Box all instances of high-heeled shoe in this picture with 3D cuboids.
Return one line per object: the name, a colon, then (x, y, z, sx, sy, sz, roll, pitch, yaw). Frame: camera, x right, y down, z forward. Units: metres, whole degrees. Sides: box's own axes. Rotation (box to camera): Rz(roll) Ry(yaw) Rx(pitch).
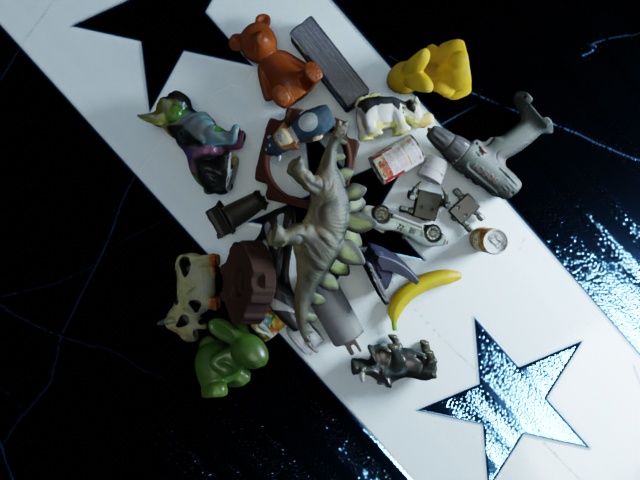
high-heeled shoe: (-0.064, 0.057, 1.146, 0.145, 0.086, 0.249, -35, 76, 19)

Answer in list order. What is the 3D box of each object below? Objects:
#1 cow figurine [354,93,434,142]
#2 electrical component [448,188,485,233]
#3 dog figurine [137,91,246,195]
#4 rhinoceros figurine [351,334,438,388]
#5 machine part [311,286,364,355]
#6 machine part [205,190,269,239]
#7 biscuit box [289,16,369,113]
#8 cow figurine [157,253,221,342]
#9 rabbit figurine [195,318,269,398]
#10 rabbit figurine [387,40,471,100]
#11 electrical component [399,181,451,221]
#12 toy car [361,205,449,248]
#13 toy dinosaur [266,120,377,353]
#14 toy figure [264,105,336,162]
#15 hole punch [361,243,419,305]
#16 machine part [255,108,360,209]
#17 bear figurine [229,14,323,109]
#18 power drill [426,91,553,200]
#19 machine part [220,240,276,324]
cow figurine: (0.156, -0.267, 1.135, 0.167, 0.068, 0.098, -13, 90, -17)
electrical component: (0.314, -0.066, 1.176, 0.063, 0.021, 0.094, -42, 93, 4)
dog figurine: (-0.276, -0.207, 1.136, 0.219, 0.108, 0.191, 16, 97, 4)
rhinoceros figurine: (0.163, 0.270, 1.181, 0.190, 0.073, 0.112, 2, 105, -1)
machine part: (0.024, 0.141, 1.167, 0.079, 0.079, 0.243, -28, 92, 2)
machine part: (-0.180, -0.062, 1.172, 0.139, 0.039, 0.084, -24, 89, 13)
biscuit box: (0.020, -0.369, 1.141, 0.063, 0.059, 0.202, -38, 92, 2)
cow figurine: (-0.281, 0.125, 1.166, 0.127, 0.085, 0.194, 1, 91, 3)
rabbit figurine: (-0.176, 0.238, 1.143, 0.170, 0.121, 0.159, -26, 74, 34)
rabbit figurine: (0.221, -0.338, 1.109, 0.173, 0.162, 0.121, -5, 107, 18)
electrical component: (0.231, -0.082, 1.165, 0.102, 0.045, 0.078, 20, 93, -1)
toy car: (0.179, -0.027, 1.155, 0.202, 0.073, 0.056, 21, 91, 0)
toy dinosaur: (-0.002, -0.003, 1.071, 0.198, 0.105, 0.470, 15, 102, -10)
toy figure: (-0.046, -0.216, 1.071, 0.154, 0.057, 0.064, -28, 55, 4)
hole punch: (0.140, 0.058, 1.137, 0.092, 0.142, 0.115, -30, 107, 4)
machine part: (-0.028, -0.167, 1.143, 0.201, 0.087, 0.201, 15, 94, -2)
bear figurine: (-0.096, -0.375, 1.111, 0.120, 0.132, 0.195, -34, 99, -4)
power drill: (0.370, -0.216, 1.138, 0.207, 0.086, 0.232, -45, 94, 0)
machine part: (-0.153, 0.087, 1.114, 0.056, 0.179, 0.179, 4, 95, -32)
